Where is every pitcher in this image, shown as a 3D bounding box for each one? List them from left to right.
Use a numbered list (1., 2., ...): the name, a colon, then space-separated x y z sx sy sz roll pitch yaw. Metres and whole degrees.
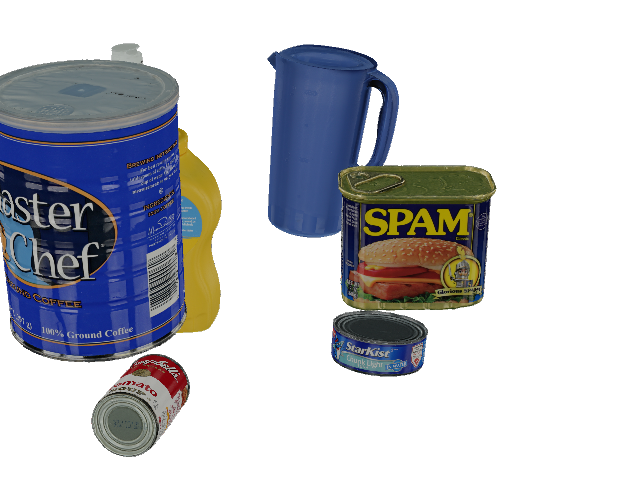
1. pitcher: 0.004 -0.129 1.413 0.144 0.243 0.149 -2 24 -20

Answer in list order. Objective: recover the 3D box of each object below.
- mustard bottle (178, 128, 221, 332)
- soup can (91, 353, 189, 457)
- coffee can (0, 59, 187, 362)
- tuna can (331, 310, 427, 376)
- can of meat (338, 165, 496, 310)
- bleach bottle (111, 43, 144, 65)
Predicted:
1. mustard bottle: -0.131 -0.018 0.883 0.096 0.192 0.058 9 29 10
2. soup can: -0.176 0.161 1.050 0.068 0.068 0.102 0 15 11
3. coffee can: -0.128 -0.019 0.594 0.103 0.140 0.103 1 26 -1
4. tuna can: 0.052 0.092 0.962 0.086 0.034 0.086 5 14 -1
5. can of meat: 0.062 -0.002 0.713 0.102 0.084 0.057 0 24 -1
6. bleach bottle: -0.192 -0.078 1.119 0.068 0.251 0.102 4 26 15
